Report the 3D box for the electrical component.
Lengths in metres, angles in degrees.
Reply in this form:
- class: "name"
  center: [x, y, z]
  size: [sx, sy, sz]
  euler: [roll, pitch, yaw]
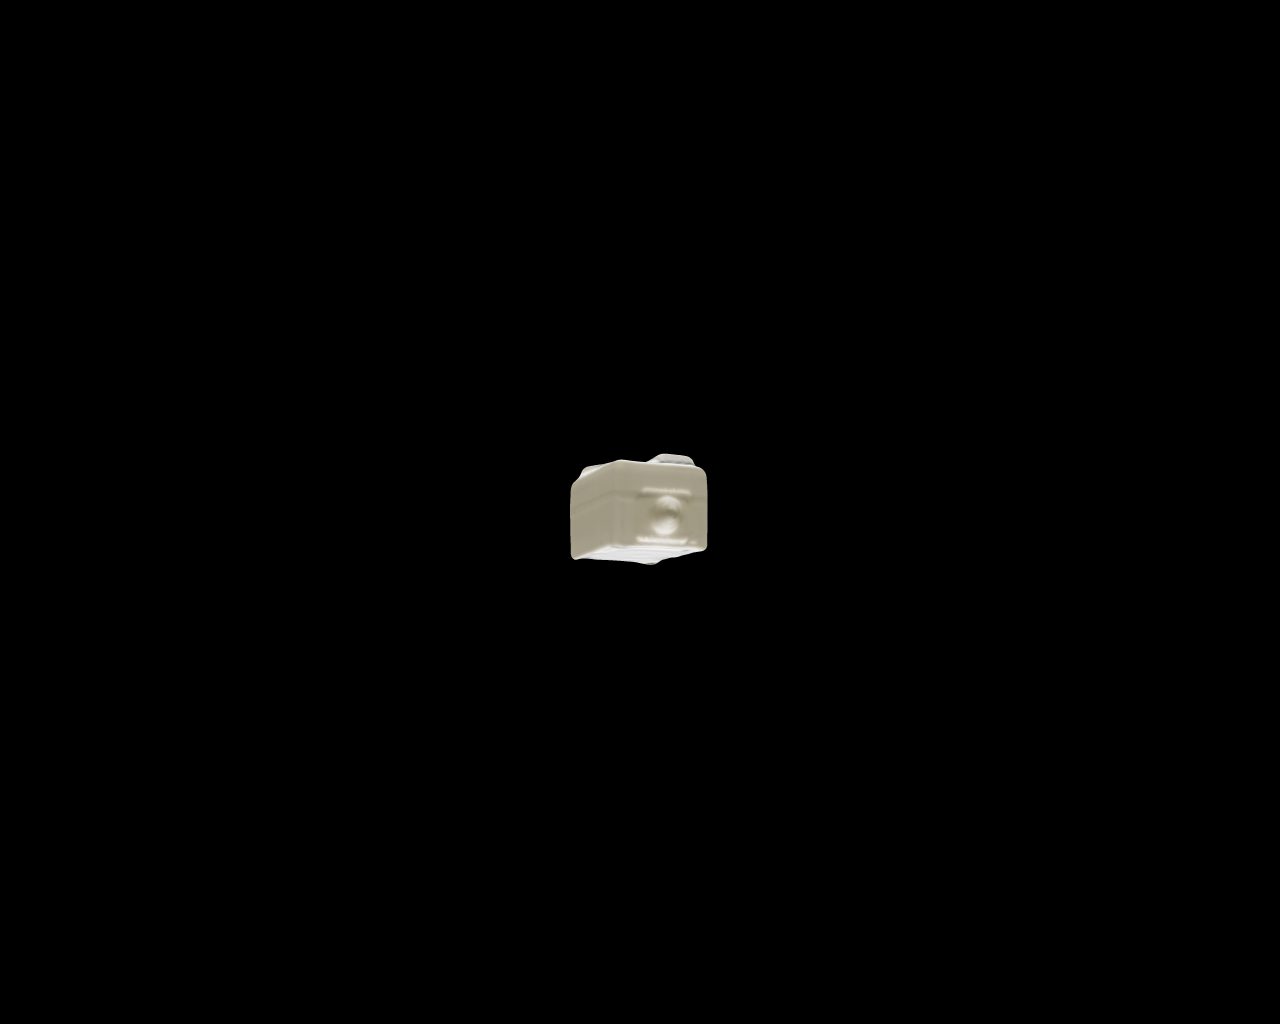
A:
- class: "electrical component"
  center: [0.001, -0.003, 0.650]
  size: [0.062, 0.061, 0.096]
  euler: [4, -10, -23]
